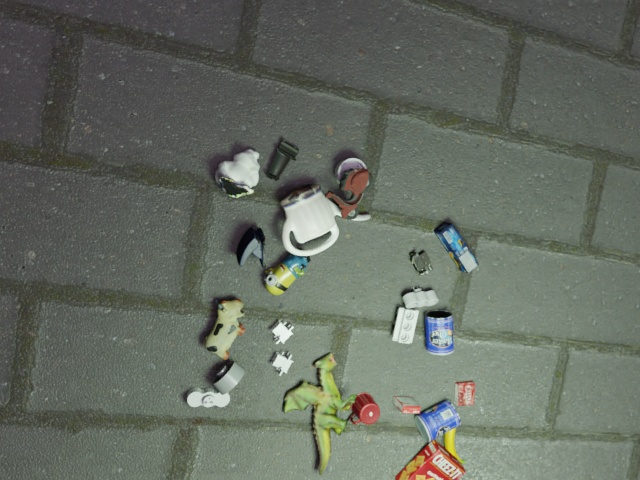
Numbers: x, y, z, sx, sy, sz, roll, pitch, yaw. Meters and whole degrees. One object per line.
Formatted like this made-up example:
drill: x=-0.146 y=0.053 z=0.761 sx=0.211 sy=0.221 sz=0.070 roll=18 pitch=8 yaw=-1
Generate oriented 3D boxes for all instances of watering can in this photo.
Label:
watering can: x=0.005 y=-0.088 z=1.753 sx=0.351 sy=0.103 sz=0.223 roll=-29 pitch=100 yaw=-27

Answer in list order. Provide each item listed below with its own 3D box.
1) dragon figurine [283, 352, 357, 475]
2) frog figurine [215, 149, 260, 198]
dragon figurine: x=-0.014 y=0.605 z=1.825 sx=0.243 sy=0.122 sz=0.411 roll=23 pitch=87 yaw=0
frog figurine: x=-0.263 y=-0.223 z=1.670 sx=0.137 sy=0.120 sz=0.163 roll=15 pitch=56 yaw=-9
